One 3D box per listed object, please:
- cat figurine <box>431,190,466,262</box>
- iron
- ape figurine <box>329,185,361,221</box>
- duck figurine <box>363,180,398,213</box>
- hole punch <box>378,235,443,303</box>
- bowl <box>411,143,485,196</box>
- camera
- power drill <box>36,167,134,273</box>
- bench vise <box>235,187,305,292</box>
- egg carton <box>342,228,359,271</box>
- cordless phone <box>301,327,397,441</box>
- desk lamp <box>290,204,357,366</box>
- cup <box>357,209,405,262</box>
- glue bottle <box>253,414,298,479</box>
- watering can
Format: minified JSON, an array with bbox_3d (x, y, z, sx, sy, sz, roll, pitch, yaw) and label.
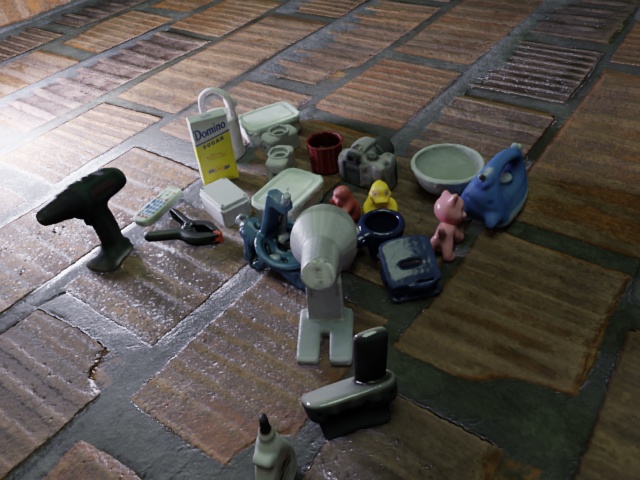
[{"bbox_3d":[0.258,-0.040,1.163,0.067,0.118,0.128,12,43,21],"label":"cat figurine"},{"bbox_3d":[0.393,-0.138,1.244,0.118,0.142,0.259,23,48,31],"label":"iron"},{"bbox_3d":[0.051,-0.080,1.260,0.076,0.092,0.077,-4,40,3],"label":"ape figurine"},{"bbox_3d":[0.133,-0.093,1.269,0.077,0.086,0.104,-5,40,2],"label":"duck figurine"},{"bbox_3d":[0.172,0.053,1.085,0.108,0.091,0.101,-12,40,-6],"label":"hole punch"},{"bbox_3d":[0.293,-0.151,1.325,0.167,0.075,0.167,-4,40,3],"label":"bowl"},{"bbox_3d":[0.133,-0.200,1.385,0.142,0.101,0.137,24,48,31],"label":"camera"},{"bbox_3d":[-0.470,-0.039,1.188,0.075,0.209,0.230,7,42,16],"label":"power drill"},{"bbox_3d":[-0.098,-0.013,1.099,0.206,0.220,0.122,14,44,22],"label":"bench vise"},{"bbox_3d":[0.011,0.004,1.182,0.150,0.069,0.107,10,43,19],"label":"egg carton"},{"bbox_3d":[0.041,0.201,0.853,0.148,0.185,0.094,-18,41,-13],"label":"cordless phone"},{"bbox_3d":[0.008,0.073,0.987,0.118,0.214,0.203,-3,40,5],"label":"desk lamp"},{"bbox_3d":[0.116,0.004,1.148,0.118,0.095,0.091,-32,46,-27],"label":"cup"},{"bbox_3d":[-0.065,0.289,0.771,0.037,0.173,0.078,7,42,16],"label":"glue bottle"},{"bbox_3d":[-0.261,-0.313,1.499,0.101,0.194,0.172,-9,40,-3],"label":"watering can"}]
